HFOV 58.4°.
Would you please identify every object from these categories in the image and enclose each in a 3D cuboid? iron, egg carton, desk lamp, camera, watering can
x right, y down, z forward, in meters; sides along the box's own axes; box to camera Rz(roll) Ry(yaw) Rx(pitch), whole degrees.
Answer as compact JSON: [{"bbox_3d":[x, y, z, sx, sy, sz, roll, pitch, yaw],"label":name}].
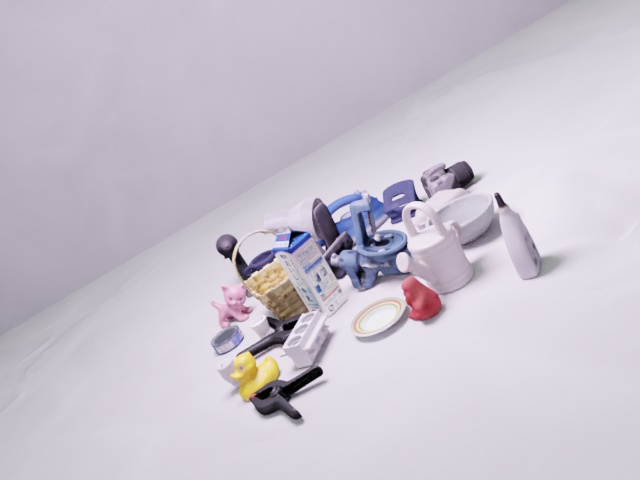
[{"bbox_3d":[0.090,-0.075,1.713,0.258,0.142,0.118,-35,18,-13],"label":"iron"},{"bbox_3d":[0.316,-0.074,1.469,0.150,0.069,0.107,-39,20,-25],"label":"egg carton"},{"bbox_3d":[-0.051,-0.002,1.623,0.202,0.214,0.118,-21,20,28],"label":"desk lamp"},{"bbox_3d":[0.363,-0.171,1.606,0.137,0.101,0.143,-31,18,-1],"label":"camera"},{"bbox_3d":[0.228,0.011,1.172,0.100,0.194,0.173,-17,22,37],"label":"watering can"}]

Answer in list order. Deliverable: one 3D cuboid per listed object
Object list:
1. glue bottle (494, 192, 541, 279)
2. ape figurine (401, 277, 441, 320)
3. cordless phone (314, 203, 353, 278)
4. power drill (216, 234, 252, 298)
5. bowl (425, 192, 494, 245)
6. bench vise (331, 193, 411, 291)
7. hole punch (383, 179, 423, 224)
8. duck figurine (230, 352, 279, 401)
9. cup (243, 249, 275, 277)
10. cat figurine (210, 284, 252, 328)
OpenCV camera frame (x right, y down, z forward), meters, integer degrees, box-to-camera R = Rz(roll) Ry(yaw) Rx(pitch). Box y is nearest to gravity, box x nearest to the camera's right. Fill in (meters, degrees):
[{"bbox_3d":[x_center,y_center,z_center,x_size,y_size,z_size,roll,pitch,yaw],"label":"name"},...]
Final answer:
[{"bbox_3d":[0.361,-0.015,1.064,0.037,0.173,0.078,-18,22,34],"label":"glue bottle"},{"bbox_3d":[0.191,0.112,1.125,0.076,0.092,0.078,-24,19,18],"label":"ape figurine"},{"bbox_3d":[0.014,0.006,1.544,0.094,0.185,0.148,-16,23,38],"label":"cordless phone"},{"bbox_3d":[-0.249,0.068,1.756,0.076,0.209,0.229,-33,18,-8],"label":"power drill"},{"bbox_3d":[0.335,-0.038,1.331,0.167,0.075,0.167,-27,18,10],"label":"bowl"},{"bbox_3d":[0.103,0.008,1.335,0.207,0.220,0.121,-26,18,13],"label":"bench vise"},{"bbox_3d":[0.238,-0.114,1.667,0.108,0.091,0.101,-22,20,25],"label":"hole punch"},{"bbox_3d":[-0.144,0.277,1.221,0.105,0.086,0.077,-40,20,-27],"label":"duck figurine"},{"bbox_3d":[-0.165,0.097,1.733,0.118,0.095,0.091,-33,18,-7],"label":"cup"},{"bbox_3d":[-0.252,0.174,1.623,0.127,0.118,0.067,-23,19,22],"label":"cat figurine"}]
